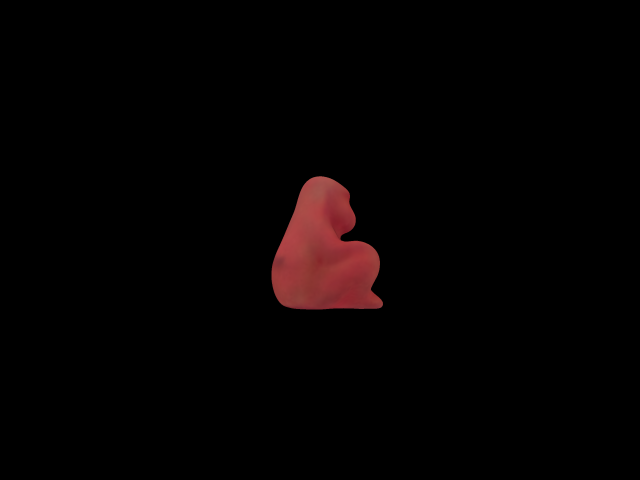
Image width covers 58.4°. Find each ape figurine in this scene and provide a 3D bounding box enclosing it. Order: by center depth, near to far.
[{"bbox_3d":[0.004,0.001,0.400,0.076,0.092,0.077,0,0,-13],"label":"ape figurine"}]
